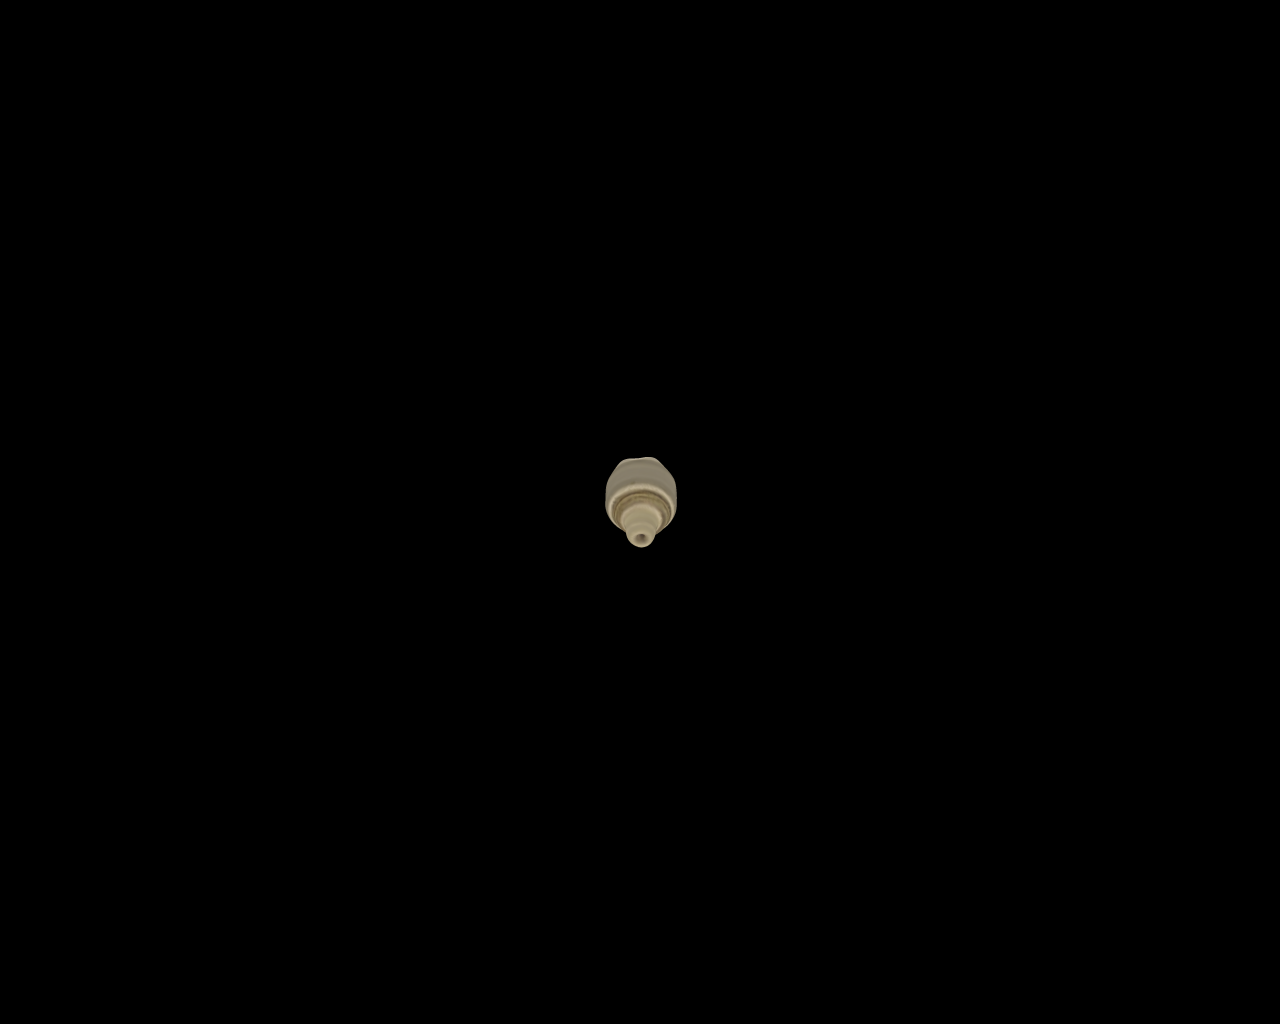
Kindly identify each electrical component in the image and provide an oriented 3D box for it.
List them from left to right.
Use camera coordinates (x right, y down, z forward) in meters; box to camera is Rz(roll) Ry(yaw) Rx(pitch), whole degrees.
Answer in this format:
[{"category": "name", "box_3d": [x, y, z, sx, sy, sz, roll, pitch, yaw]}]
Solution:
[{"category": "electrical component", "box_3d": [0.001, -0.003, 0.650, 0.043, 0.043, 0.062, 0, 38, 0]}]
